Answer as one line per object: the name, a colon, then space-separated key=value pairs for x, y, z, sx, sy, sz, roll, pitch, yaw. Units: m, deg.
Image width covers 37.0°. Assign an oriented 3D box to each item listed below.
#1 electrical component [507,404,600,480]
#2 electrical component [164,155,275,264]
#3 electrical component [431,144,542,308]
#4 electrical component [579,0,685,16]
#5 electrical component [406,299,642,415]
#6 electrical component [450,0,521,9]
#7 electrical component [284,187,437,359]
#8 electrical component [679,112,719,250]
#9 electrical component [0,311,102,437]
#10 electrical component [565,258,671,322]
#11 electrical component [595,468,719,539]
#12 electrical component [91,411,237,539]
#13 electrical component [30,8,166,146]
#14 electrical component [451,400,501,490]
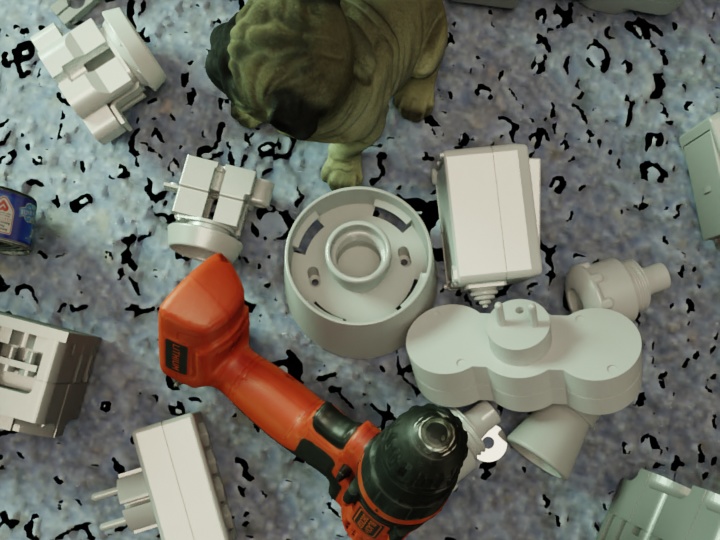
electrical component: x=0.127 y=0.091 z=0.668 sx=0.044 sy=0.044 sz=0.065 roll=36 pitch=80 yaw=2
electrical component: x=-0.092 y=-0.035 z=0.673 sx=0.066 sy=0.048 sz=0.055 roll=14 pitch=77 yaw=0
electrical component: x=0.082 y=-0.025 z=0.667 sx=0.061 sy=0.061 sz=0.096 roll=-6 pitch=85 yaw=-2
electrical component: x=0.167 y=-0.200 z=0.687 sx=0.095 sy=0.059 sz=0.053 roll=11 pitch=84 yaw=0
electrical component: x=0.095 y=0.043 z=0.635 sx=0.138 sy=0.073 sz=0.052 roll=1 pitch=51 yaw=16
electrical component: x=0.086 y=-0.219 z=0.689 sx=0.050 sy=0.055 sz=0.089 roll=7 pitch=84 yaw=-1
electrical component: x=0.000 y=0.000 z=0.674 sx=0.099 sy=0.064 sz=0.099 roll=0 pitch=71 yaw=1
electrical component: x=0.241 y=-0.065 z=0.675 sx=0.061 sy=0.061 sz=0.096 roll=-17 pitch=85 yaw=-3
electrical component: x=-0.243 y=0.049 z=0.637 sx=0.150 sy=0.089 sz=0.061 roll=15 pitch=84 yaw=0
electrical component: x=0.164 y=0.013 z=0.675 sx=0.062 sy=0.048 sz=0.048 roll=-18 pitch=85 yaw=-10
electrical component: x=0.206 y=0.164 z=0.590 sx=0.105 sy=0.186 sz=0.060 roll=25 pitch=85 yaw=1
electrical component: x=-0.124 y=0.136 z=0.654 sx=0.076 sy=0.047 sz=0.083 roll=-17 pitch=85 yaw=-3
electrical component: x=-0.159 y=-0.127 z=0.673 sx=0.057 sy=0.058 sz=0.078 roll=-33 pitch=86 yaw=-2
electrical component: x=0.058 y=0.105 z=0.664 sx=0.062 sy=0.048 sz=0.048 roll=-36 pitch=86 yaw=-11
